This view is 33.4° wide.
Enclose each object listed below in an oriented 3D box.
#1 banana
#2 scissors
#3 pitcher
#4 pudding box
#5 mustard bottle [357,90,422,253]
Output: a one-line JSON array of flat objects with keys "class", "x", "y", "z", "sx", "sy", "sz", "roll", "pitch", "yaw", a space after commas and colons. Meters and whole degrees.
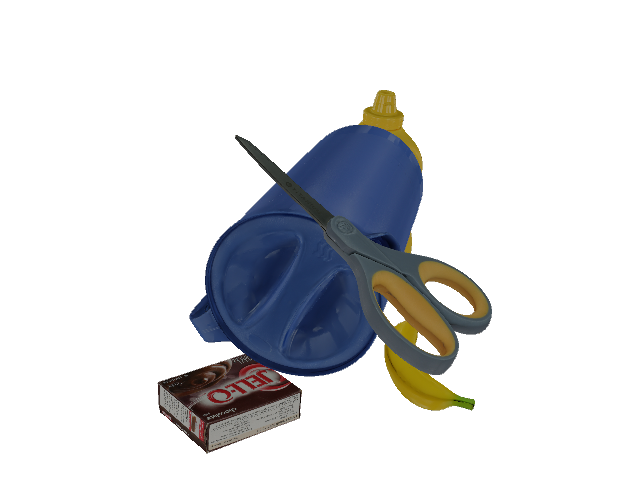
[{"class": "banana", "x": 0.109, "y": 0.146, "z": 1.239, "sx": 0.069, "sy": 0.037, "sz": 0.198, "roll": 8, "pitch": 22, "yaw": -21}, {"class": "scissors", "x": 0.032, "y": -0.001, "z": 0.657, "sx": 0.096, "sy": 0.202, "sz": 0.016, "roll": -7, "pitch": -40, "yaw": -38}, {"class": "pitcher", "x": 0.001, "y": -0.003, "z": 0.864, "sx": 0.149, "sy": 0.145, "sz": 0.242, "roll": 17, "pitch": 28, "yaw": 9}, {"class": "pudding box", "x": -0.088, "y": 0.156, "z": 1.039, "sx": 0.113, "sy": 0.039, "sz": 0.090, "roll": -17, "pitch": 29, "yaw": -35}, {"class": "mustard bottle", "x": 0.056, "y": -0.060, "z": 1.099, "sx": 0.096, "sy": 0.192, "sz": 0.058, "roll": 0, "pitch": 24, "yaw": -16}]
